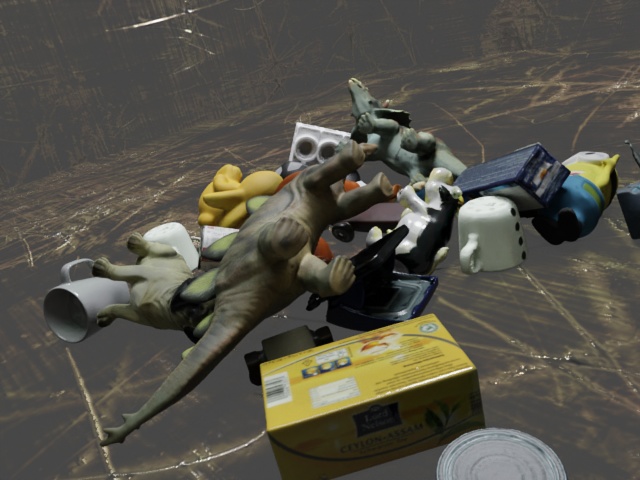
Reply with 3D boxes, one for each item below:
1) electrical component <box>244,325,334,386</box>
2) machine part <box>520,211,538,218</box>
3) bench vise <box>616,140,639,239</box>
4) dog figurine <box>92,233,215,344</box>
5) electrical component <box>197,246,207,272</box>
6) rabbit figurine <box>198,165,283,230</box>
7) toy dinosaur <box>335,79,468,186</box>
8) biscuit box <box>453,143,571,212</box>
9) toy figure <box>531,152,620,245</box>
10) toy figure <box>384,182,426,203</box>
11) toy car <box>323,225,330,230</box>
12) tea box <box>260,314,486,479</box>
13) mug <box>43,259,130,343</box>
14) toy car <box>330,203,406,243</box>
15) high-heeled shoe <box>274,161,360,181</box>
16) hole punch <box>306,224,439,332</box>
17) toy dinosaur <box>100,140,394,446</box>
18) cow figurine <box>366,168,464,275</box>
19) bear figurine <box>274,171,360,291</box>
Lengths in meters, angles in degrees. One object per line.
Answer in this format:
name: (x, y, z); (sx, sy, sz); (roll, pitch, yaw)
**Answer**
electrical component: (-0.025, 0.124, 0.557); (0.102, 0.045, 0.078); (-23, 51, -14)
machine part: (0.314, -0.072, 0.843); (0.084, 0.039, 0.139); (1, 23, 15)
bench vise: (0.476, -0.071, 0.599); (0.223, 0.128, 0.241); (-7, -7, -41)
dog figurine: (-0.190, 0.069, 0.748); (0.191, 0.121, 0.172); (9, 31, 16)
electrical component: (-0.159, 0.027, 0.872); (0.075, 0.047, 0.119); (1, 24, 34)
rabbit figurine: (-0.149, -0.081, 0.996); (0.173, 0.121, 0.162); (-14, 15, 37)
toy dinosaur: (0.178, -0.168, 1.030); (0.192, 0.131, 0.405); (-14, 44, -46)
biscuit box: (0.251, -0.075, 0.747); (0.063, 0.059, 0.203); (-54, 9, -8)
toy figure: (0.342, -0.053, 0.720); (0.082, 0.089, 0.180); (13, 42, 33)
toy figure: (0.145, -0.069, 0.897); (0.155, 0.064, 0.058); (-3, 21, 30)
toy car: (-0.028, -0.054, 0.984); (0.074, 0.056, 0.202); (-9, 22, -4)
tea box: (0.040, 0.132, 0.457); (0.170, 0.068, 0.098); (-14, 22, -3)
mug: (-0.333, 0.080, 0.779); (0.081, 0.109, 0.107); (-11, 7, 22)
toy car: (0.108, -0.032, 0.845); (0.202, 0.053, 0.089); (-1, 45, 35)
high-heeled shoe: (-0.024, -0.101, 1.120); (0.249, 0.086, 0.145); (-23, 47, 31)
hole punch: (0.067, 0.056, 0.634); (0.116, 0.092, 0.142); (-30, 10, 40)
toy dinosaur: (-0.056, 0.025, 0.598); (0.199, 0.105, 0.471); (-18, 27, 48)
cow figurine: (0.147, -0.025, 0.722); (0.098, 0.068, 0.167); (30, 72, 36)
bear figurine: (-0.005, -0.003, 0.776); (0.120, 0.132, 0.196); (-38, 48, 34)
